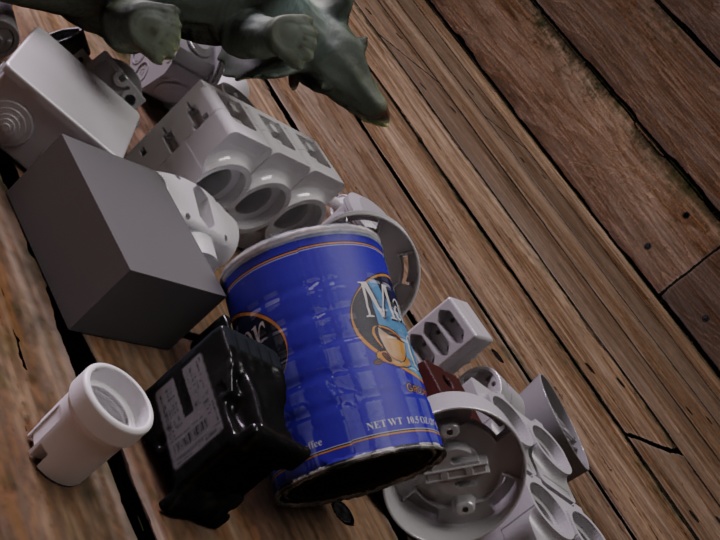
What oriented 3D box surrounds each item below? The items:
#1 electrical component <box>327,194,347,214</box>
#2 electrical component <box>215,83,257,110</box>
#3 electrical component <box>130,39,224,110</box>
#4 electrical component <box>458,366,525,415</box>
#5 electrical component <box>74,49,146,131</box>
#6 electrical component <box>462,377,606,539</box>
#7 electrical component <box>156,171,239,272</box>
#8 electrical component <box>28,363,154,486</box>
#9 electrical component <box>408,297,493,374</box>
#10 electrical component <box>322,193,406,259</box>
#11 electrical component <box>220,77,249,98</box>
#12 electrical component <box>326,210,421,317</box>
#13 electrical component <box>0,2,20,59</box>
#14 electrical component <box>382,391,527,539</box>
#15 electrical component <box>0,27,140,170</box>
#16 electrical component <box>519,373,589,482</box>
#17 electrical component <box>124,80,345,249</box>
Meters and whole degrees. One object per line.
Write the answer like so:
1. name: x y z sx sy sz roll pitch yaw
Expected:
1. electrical component: -0.012 -0.060 1.080 0.061 0.035 0.035 27 27 -45
2. electrical component: -0.110 -0.102 0.858 0.079 0.077 0.044 22 31 -57
3. electrical component: -0.154 -0.177 0.911 0.051 0.080 0.080 24 29 -43
4. electrical component: 0.115 0.121 0.965 0.047 0.055 0.055 40 18 -38
5. electrical component: -0.182 -0.129 0.775 0.066 0.048 0.055 52 -1 -14
6. electrical component: 0.128 0.181 0.855 0.105 0.060 0.186 37 20 -32
7. electrical component: -0.117 -0.017 0.715 0.077 0.043 0.079 33 32 -53
8. electrical component: -0.125 0.072 0.494 0.040 0.046 0.040 43 18 -18
9. electrical component: 0.087 0.067 0.991 0.077 0.066 0.047 18 34 -59
10. electrical component: 0.003 -0.030 1.022 0.080 0.051 0.080 43 18 -17
11. electrical component: -0.132 -0.159 0.994 0.044 0.044 0.065 46 22 -9
12. electrical component: 0.000 0.000 0.879 0.099 0.099 0.064 46 11 -8
13. electrical component: -0.253 -0.174 0.729 0.044 0.044 0.065 28 31 -49
14. electrical component: 0.065 0.135 0.744 0.099 0.099 0.064 46 11 -9
15. electrical component: -0.195 -0.098 0.689 0.100 0.048 0.099 42 18 -21
16. electrical component: 0.181 0.156 1.031 0.099 0.064 0.099 43 18 -17
17. electrical component: -0.090 -0.069 0.812 0.150 0.089 0.061 20 33 -57
